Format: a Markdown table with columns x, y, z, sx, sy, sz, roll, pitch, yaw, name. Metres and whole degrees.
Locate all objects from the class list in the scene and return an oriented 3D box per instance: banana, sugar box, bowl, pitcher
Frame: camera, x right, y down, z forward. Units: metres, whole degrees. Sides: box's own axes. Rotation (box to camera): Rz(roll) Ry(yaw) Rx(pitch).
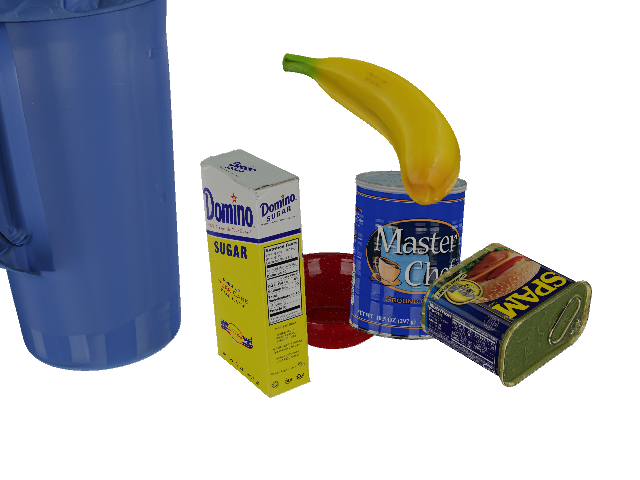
| x | y | z | sx | sy | sz | roll | pitch | yaw | name |
| --- | --- | --- | --- | --- | --- | --- | --- | --- | --- |
| 0.043 | -0.072 | 0.666 | 0.069 | 0.037 | 0.198 | -13 | 34 | -21 | banana |
| -0.052 | 0.025 | 0.843 | 0.048 | 0.176 | 0.093 | -19 | 26 | -28 | sugar box |
| 0.013 | 0.073 | 1.178 | 0.162 | 0.055 | 0.162 | 0 | 27 | 0 | bowl |
| -0.160 | -0.039 | 0.682 | 0.149 | 0.243 | 0.145 | -10 | 24 | -15 | pitcher |

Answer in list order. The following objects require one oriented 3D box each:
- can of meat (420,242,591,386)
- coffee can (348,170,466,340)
| x | y | z | sx | sy | sz | roll | pitch | yaw | name |
| --- | --- | --- | --- | --- | --- | --- | --- | --- | --- |
| 0.138 | 0.052 | 0.800 | 0.101 | 0.057 | 0.084 | -27 | 41 | -34 | can of meat |
| 0.081 | 0.011 | 0.998 | 0.103 | 0.140 | 0.103 | 2 | 12 | -1 | coffee can |
